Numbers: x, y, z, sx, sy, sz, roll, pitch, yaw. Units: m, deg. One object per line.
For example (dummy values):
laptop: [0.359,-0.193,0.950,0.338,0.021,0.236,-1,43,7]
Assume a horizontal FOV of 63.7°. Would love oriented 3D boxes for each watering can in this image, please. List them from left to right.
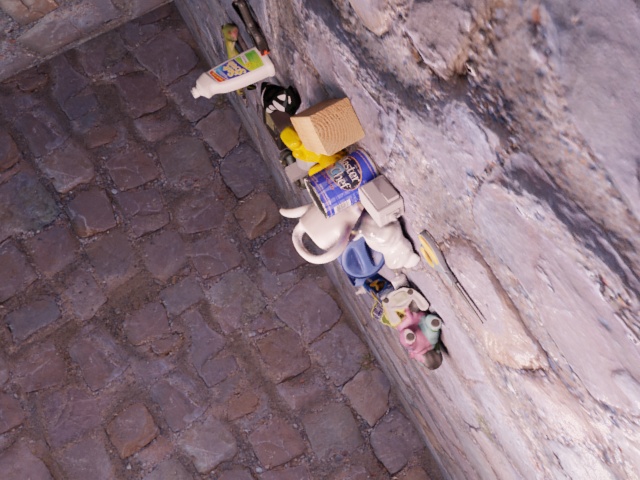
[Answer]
watering can: [0.004,-0.071,1.401,0.102,0.224,0.354,44,-175,-35]

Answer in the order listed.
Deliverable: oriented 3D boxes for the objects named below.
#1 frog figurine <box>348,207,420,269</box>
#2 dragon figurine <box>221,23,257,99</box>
frog figurine: [0.153,-0.006,1.130,0.160,0.124,0.136,24,169,7]
dragon figurine: [-0.323,-0.696,1.960,0.409,0.122,0.243,173,85,-81]
